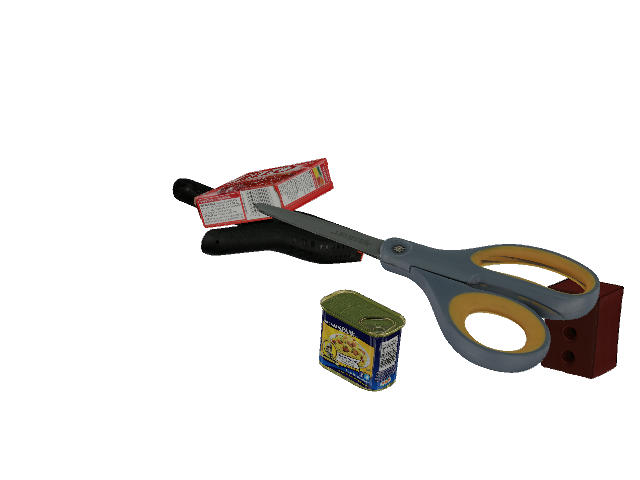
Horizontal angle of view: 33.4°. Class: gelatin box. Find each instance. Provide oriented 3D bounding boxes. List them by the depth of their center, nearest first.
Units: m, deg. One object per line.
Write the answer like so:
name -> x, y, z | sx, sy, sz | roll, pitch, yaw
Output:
gelatin box -> -0.046, -0.039, 0.865 | 0.089, 0.030, 0.073 | -7, 15, 38

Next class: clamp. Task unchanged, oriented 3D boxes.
clamp -> -0.046, -0.007, 1.101 | 0.209, 0.036, 0.164 | 14, 19, -16

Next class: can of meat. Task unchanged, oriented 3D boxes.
can of meat -> 0.046, 0.118, 1.244 | 0.102, 0.084, 0.057 | 25, 34, 36

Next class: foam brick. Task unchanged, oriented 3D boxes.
foam brick -> 0.234, 0.077, 0.956 | 0.053, 0.078, 0.051 | 12, 18, 38

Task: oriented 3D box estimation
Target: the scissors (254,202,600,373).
scissors -> 0.044, 0.022, 0.570 | 0.202, 0.016, 0.096 | 9, 41, 15
